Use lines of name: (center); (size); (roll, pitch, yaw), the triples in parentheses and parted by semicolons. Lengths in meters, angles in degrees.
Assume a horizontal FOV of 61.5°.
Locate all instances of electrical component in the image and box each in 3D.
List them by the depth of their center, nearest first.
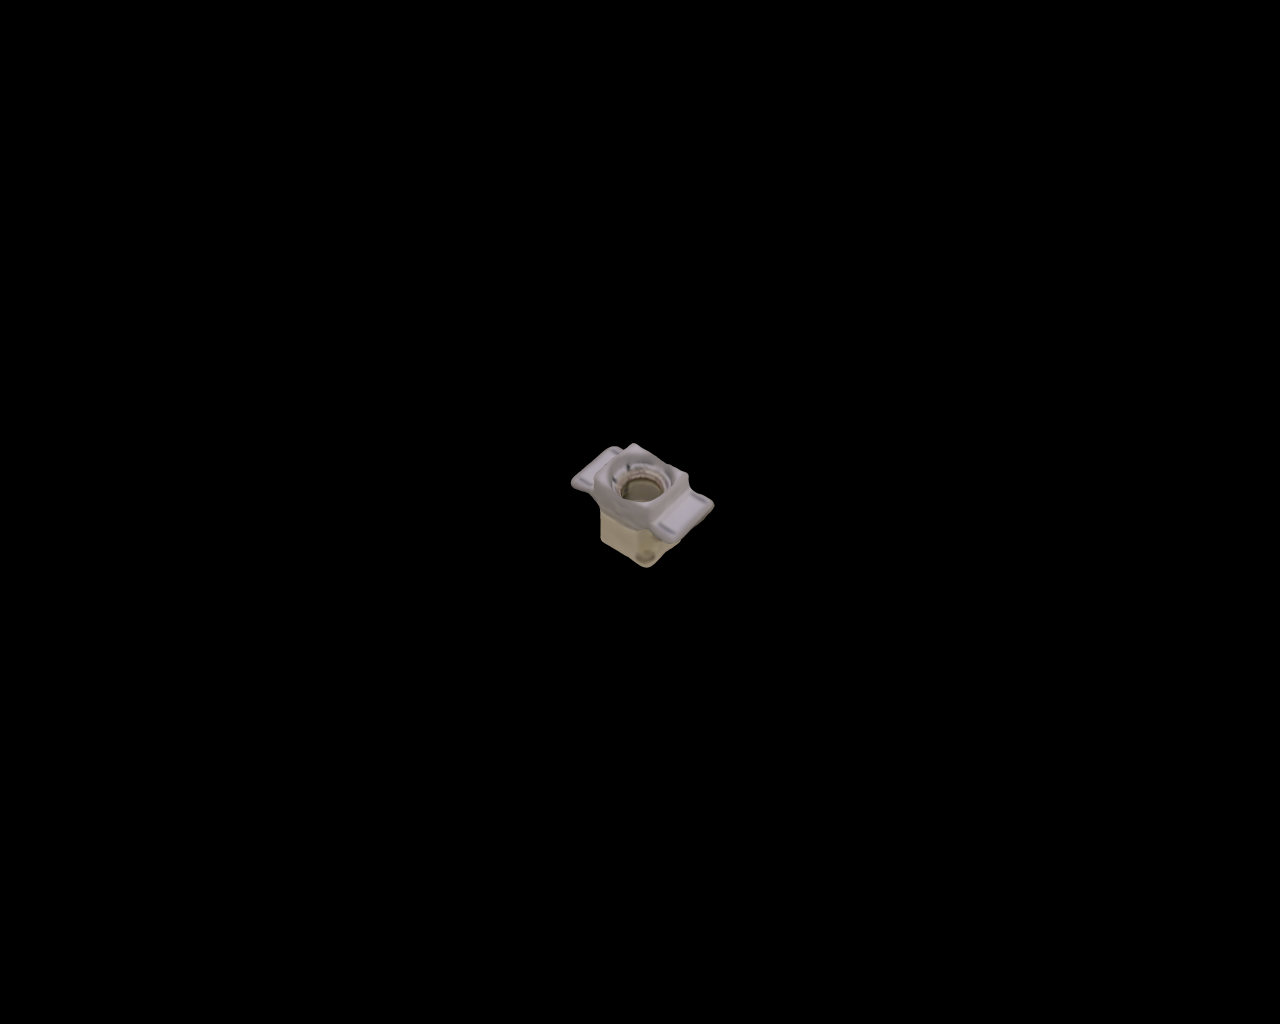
electrical component: (0.001, -0.003, 0.650); (0.081, 0.063, 0.042); (32, 55, 27)
